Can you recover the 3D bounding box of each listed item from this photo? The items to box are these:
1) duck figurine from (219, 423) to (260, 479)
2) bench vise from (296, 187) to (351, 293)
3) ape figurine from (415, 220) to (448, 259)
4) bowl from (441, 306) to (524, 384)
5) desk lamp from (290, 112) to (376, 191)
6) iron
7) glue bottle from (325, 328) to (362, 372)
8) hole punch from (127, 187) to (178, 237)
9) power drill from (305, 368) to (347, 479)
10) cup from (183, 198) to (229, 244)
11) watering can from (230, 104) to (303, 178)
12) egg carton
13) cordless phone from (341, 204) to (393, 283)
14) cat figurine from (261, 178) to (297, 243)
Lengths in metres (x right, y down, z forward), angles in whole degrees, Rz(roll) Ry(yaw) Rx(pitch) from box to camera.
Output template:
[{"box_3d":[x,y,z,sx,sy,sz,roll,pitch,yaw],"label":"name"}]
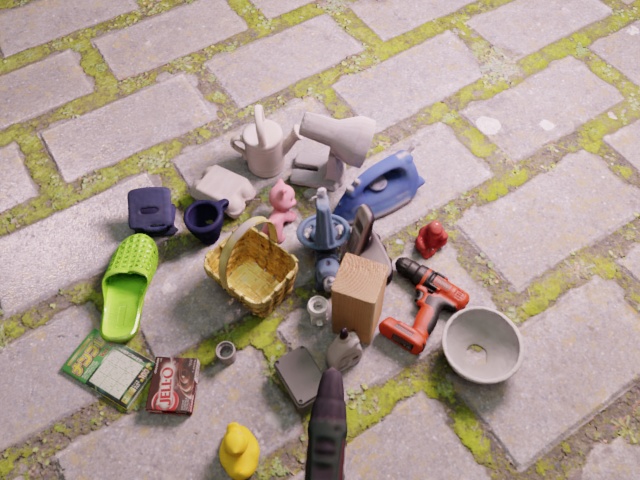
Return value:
[{"box_3d":[-0.156,0.396,1.081,0.077,0.086,0.104,-11,59,-6],"label":"duck figurine"},{"box_3d":[0.022,0.000,1.244,0.121,0.220,0.207,-21,60,-12],"label":"bench vise"},{"box_3d":[0.259,-0.011,1.322,0.078,0.092,0.076,-3,58,-1],"label":"ape figurine"},{"box_3d":[0.329,0.227,1.184,0.167,0.075,0.167,0,58,1],"label":"bowl"},{"box_3d":[0.028,-0.217,1.382,0.203,0.214,0.118,8,59,6],"label":"desk lamp"},{"box_3d":[0.130,-0.133,1.371,0.259,0.141,0.118,-31,62,-17],"label":"iron"},{"box_3d":[0.048,0.212,1.140,0.078,0.173,0.037,-24,61,-13],"label":"glue bottle"},{"box_3d":[-0.400,-0.066,1.367,0.108,0.091,0.101,-5,58,-2],"label":"hole punch"},{"box_3d":[0.012,0.369,1.023,0.075,0.208,0.229,3,58,3],"label":"power drill"},{"box_3d":[-0.257,-0.042,1.348,0.118,0.095,0.091,-40,66,-21],"label":"cup"},{"box_3d":[-0.133,-0.254,1.419,0.173,0.194,0.100,-22,60,-12],"label":"watering can"},{"box_3d":[-0.237,-0.119,1.410,0.150,0.069,0.107,24,62,15],"label":"egg carton"},{"box_3d":[0.105,0.019,1.252,0.094,0.185,0.147,-22,60,-12],"label":"cordless phone"},{"box_3d":[-0.097,-0.077,1.353,0.067,0.118,0.128,17,60,12],"label":"cat figurine"}]
